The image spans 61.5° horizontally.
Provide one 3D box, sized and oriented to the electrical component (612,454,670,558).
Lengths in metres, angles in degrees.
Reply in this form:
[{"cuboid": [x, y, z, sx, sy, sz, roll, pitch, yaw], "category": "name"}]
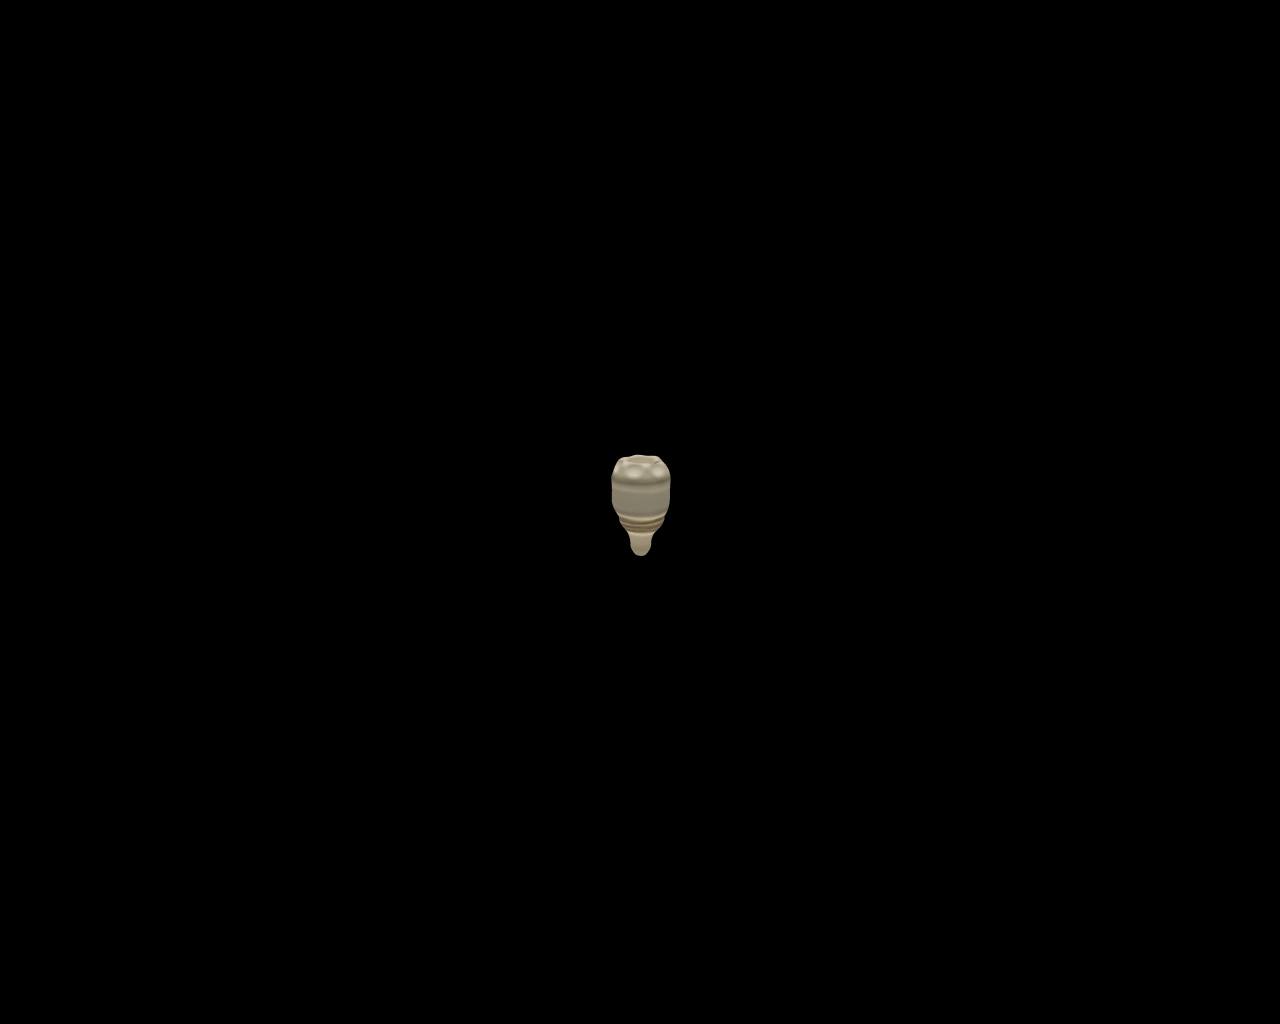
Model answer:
[{"cuboid": [0.001, -0.003, 0.650, 0.035, 0.061, 0.035, 0, 16, 0], "category": "electrical component"}]
